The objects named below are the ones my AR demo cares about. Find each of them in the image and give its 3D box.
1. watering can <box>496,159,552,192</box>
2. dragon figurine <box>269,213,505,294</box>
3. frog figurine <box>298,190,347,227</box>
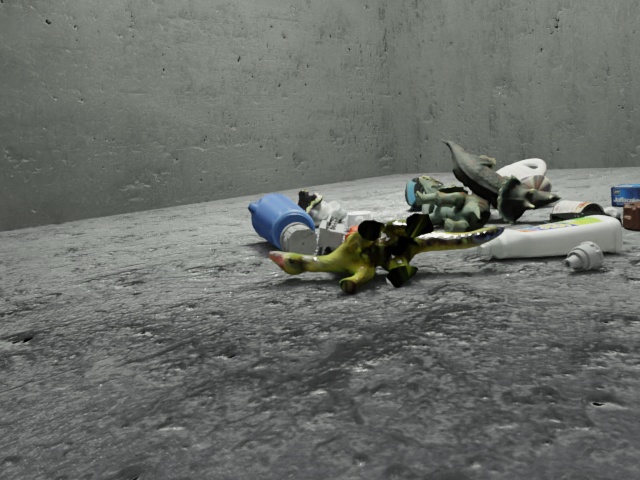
[{"bbox_3d":[0.602,-0.161,1.697,0.347,0.102,0.228,-30,25,2],"label":"watering can"},{"bbox_3d":[0.111,0.017,0.973,0.411,0.122,0.242,-6,2,-16],"label":"dragon figurine"},{"bbox_3d":[0.005,-0.084,1.669,0.137,0.125,0.157,-8,-32,43],"label":"frog figurine"}]
